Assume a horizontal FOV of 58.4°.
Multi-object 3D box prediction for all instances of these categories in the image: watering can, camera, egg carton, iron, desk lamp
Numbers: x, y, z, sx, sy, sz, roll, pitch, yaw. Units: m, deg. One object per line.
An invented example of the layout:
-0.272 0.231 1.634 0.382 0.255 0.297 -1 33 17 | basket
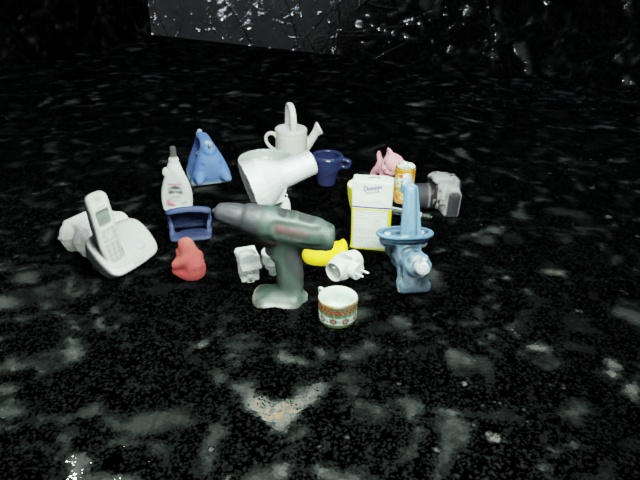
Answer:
-0.082 -0.328 1.762 0.173 0.194 0.100 -17 34 -30 | watering can
0.299 -0.133 1.526 0.137 0.101 0.143 0 29 -3 | camera
-0.514 -0.023 1.313 0.107 0.069 0.151 16 32 25 | egg carton
-0.337 -0.253 1.666 0.119 0.141 0.257 -10 31 -20 | iron
-0.083 -0.098 1.325 0.204 0.214 0.117 -10 31 -20 | desk lamp

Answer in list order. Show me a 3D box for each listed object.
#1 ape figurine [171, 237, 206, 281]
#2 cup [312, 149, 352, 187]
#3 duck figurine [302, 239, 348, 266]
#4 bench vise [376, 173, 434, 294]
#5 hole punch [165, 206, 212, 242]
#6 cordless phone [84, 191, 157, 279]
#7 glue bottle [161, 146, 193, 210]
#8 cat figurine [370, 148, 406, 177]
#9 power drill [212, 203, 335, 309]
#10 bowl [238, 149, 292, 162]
-0.276 0.035 1.198 0.078 0.092 0.075 -21 36 -35 | ape figurine
0.033 -0.200 1.639 0.117 0.095 0.092 11 30 17 | cup
0.012 0.005 1.276 0.105 0.086 0.077 -7 30 -15 | duck figurine
0.196 -0.013 1.179 0.122 0.220 0.206 -12 32 -23 | bench vise
-0.312 -0.055 1.360 0.109 0.091 0.101 -5 29 -11 | hole punch
-0.424 -0.026 1.205 0.094 0.185 0.148 14 31 21 | cordless phone
-0.369 -0.157 1.458 0.078 0.173 0.037 -3 29 -9 | glue bottle
0.197 -0.216 1.653 0.067 0.118 0.127 -11 31 -22 | cat figurine
-0.087 0.028 1.101 0.229 0.208 0.075 1 29 -1 | power drill
-0.153 -0.203 1.654 0.167 0.075 0.167 1 29 -1 | bowl
